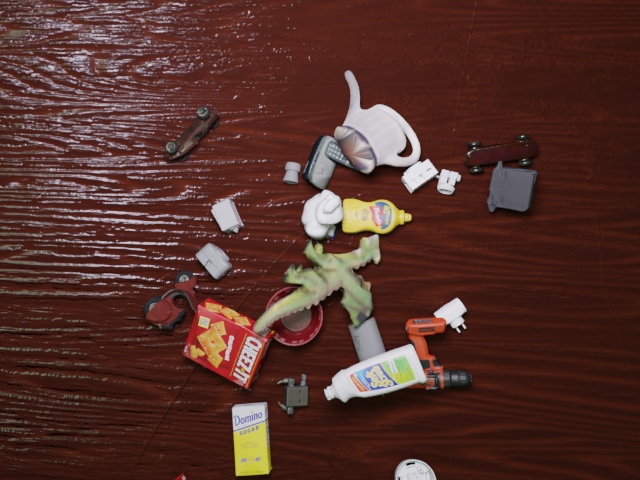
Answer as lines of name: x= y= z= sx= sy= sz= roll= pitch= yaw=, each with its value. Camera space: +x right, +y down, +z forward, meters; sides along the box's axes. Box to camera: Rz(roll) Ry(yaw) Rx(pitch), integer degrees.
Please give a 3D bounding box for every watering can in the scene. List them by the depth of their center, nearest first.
watering can: x=0.128 y=-0.325 z=1.454 sx=0.227 sy=0.102 sz=0.350 roll=-35 pitch=76 yaw=-30

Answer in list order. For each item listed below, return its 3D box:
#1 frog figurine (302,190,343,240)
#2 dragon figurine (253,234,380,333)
frog figurine: x=0.004 y=-0.071 z=1.412 sx=0.123 sy=0.158 sz=0.138 roll=27 pitch=86 yaw=10
dragon figurine: x=0.030 y=0.134 z=1.368 sx=0.243 sy=0.120 sz=0.417 roll=31 pitch=66 yaw=8
